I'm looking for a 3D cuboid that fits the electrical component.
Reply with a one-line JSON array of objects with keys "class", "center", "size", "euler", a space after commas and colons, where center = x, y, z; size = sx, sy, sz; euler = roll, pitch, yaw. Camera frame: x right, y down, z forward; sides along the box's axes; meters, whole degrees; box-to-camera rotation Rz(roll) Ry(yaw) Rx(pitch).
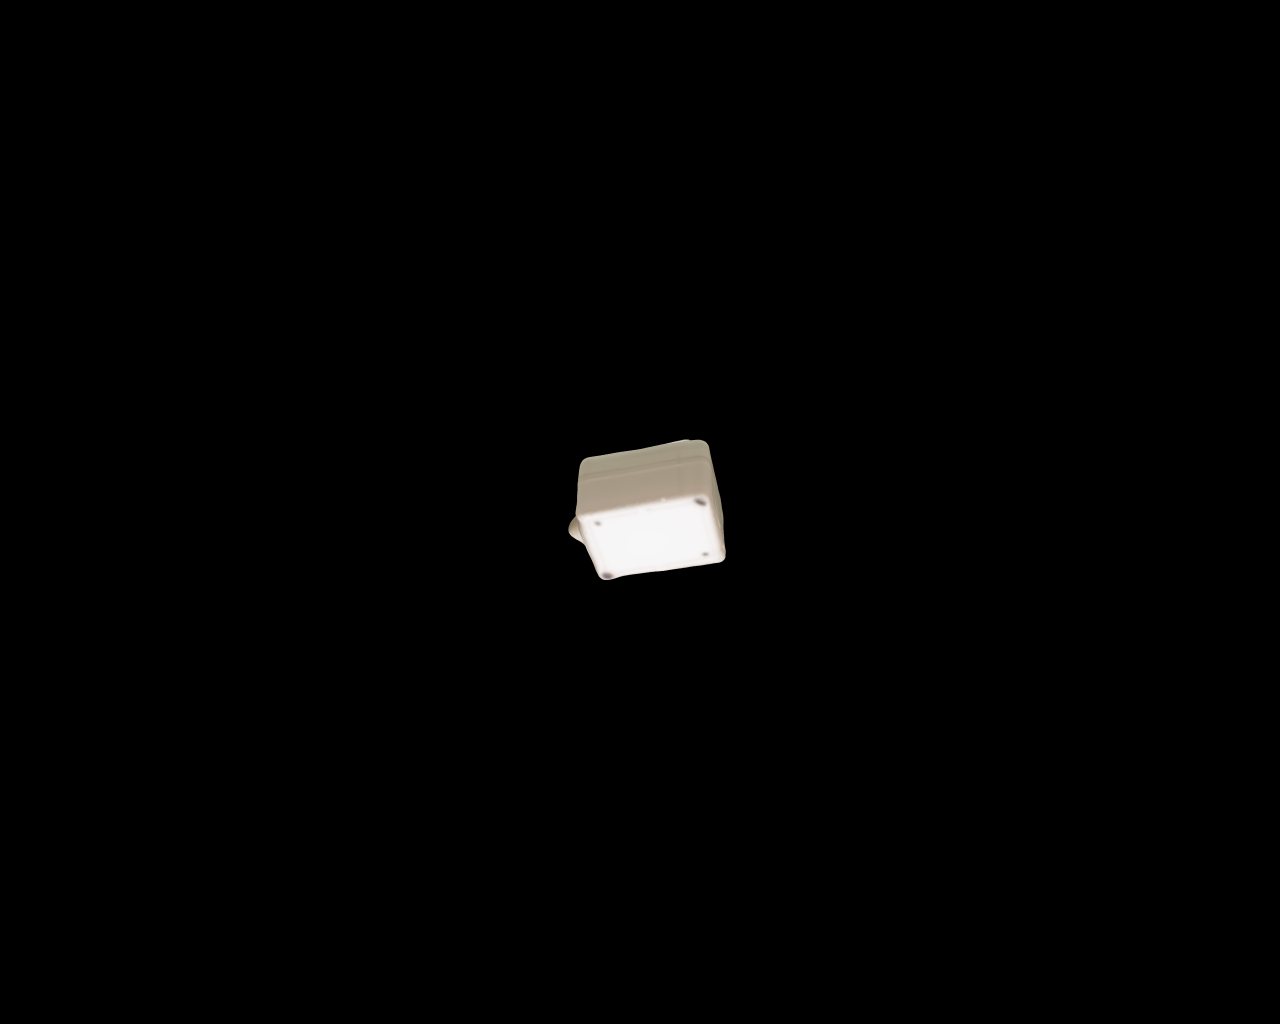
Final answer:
[{"class": "electrical component", "center": [0.001, -0.003, 0.650], "size": [0.096, 0.061, 0.061], "euler": [-9, 44, 9]}]
